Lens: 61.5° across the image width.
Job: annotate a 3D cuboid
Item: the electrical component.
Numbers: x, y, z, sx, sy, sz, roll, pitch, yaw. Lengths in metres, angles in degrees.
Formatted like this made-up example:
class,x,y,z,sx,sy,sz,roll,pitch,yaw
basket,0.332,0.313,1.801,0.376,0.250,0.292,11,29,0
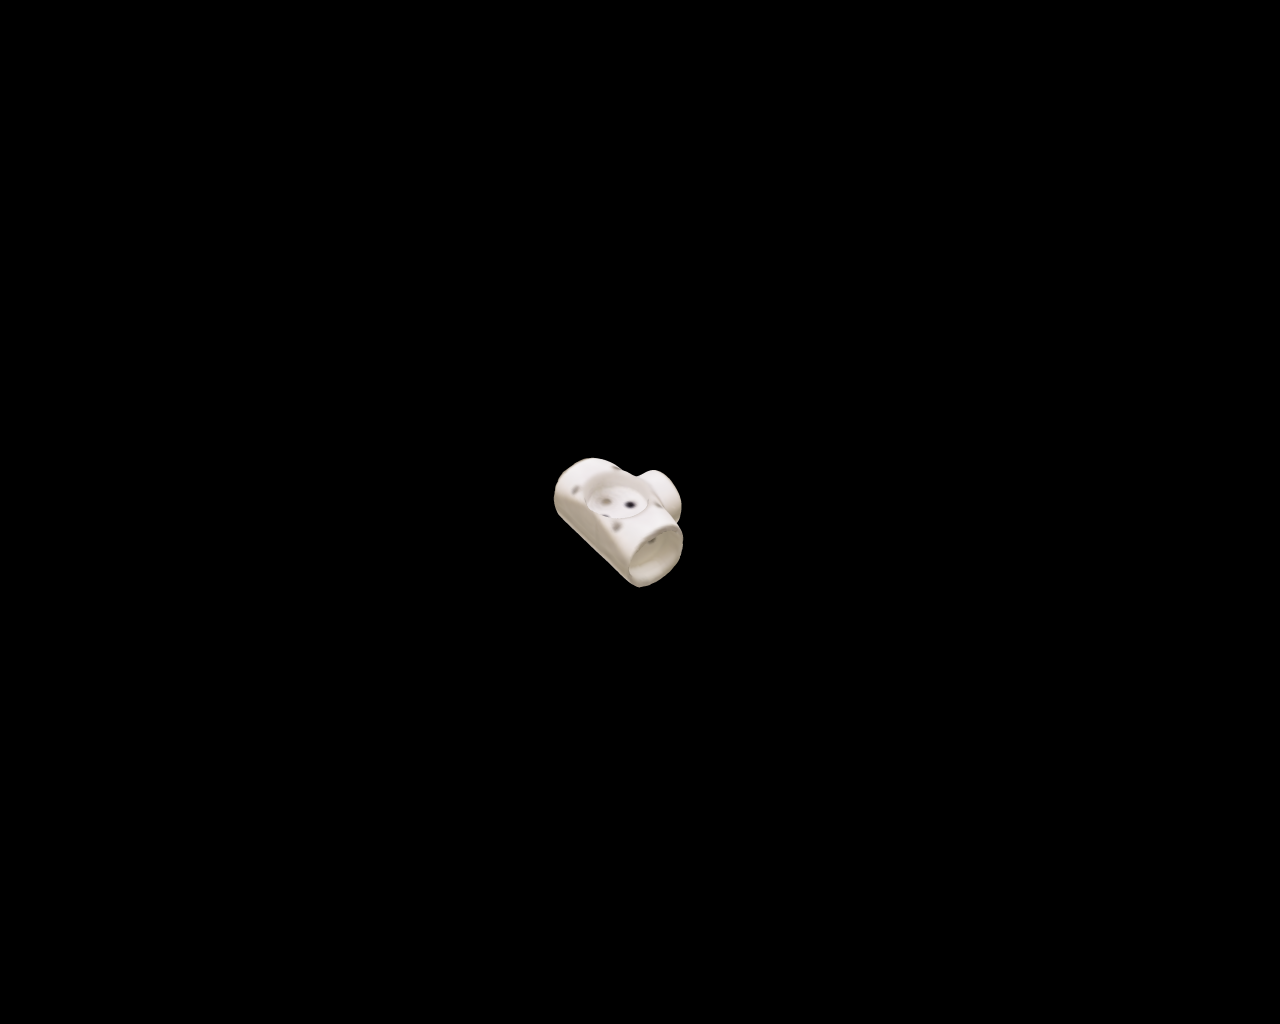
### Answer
class,x,y,z,sx,sy,sz,roll,pitch,yaw
electrical component,0.001,-0.003,0.650,0.079,0.044,0.077,-27,49,-26
